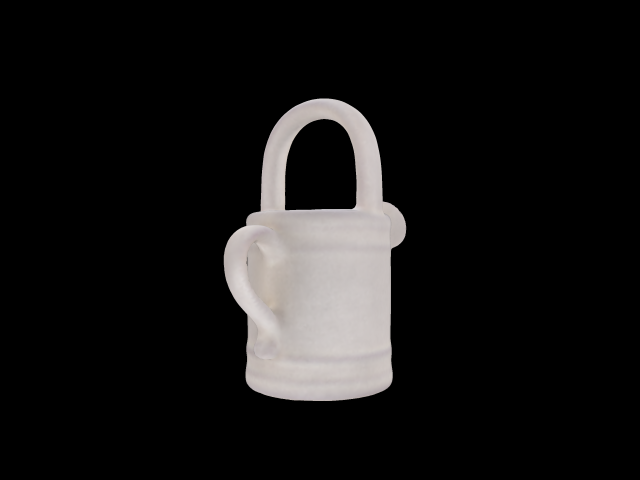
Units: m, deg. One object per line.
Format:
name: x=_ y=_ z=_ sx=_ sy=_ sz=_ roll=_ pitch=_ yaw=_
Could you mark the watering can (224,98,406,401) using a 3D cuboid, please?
watering can: x=0.002 y=0.001 z=0.401 sx=0.100 sy=0.194 sz=0.173 roll=0 pitch=0 yaw=15
